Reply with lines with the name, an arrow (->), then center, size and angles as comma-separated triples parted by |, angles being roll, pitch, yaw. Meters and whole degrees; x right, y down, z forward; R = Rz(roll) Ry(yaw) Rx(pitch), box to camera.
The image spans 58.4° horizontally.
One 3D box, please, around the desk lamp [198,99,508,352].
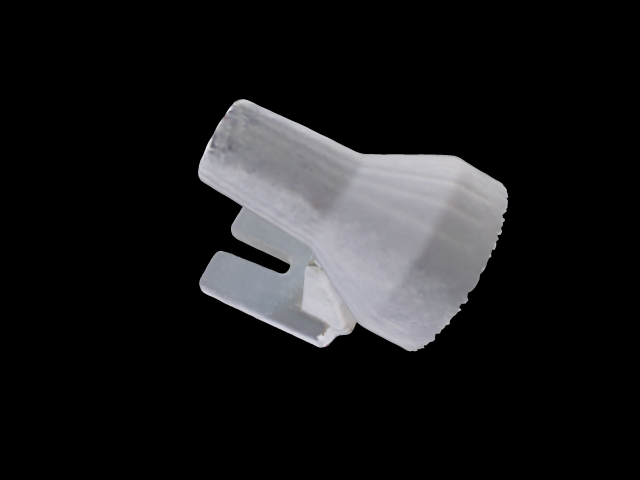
desk lamp -> 0.004, 0.001, 0.400 | 0.203, 0.213, 0.118 | 21, 65, 11
